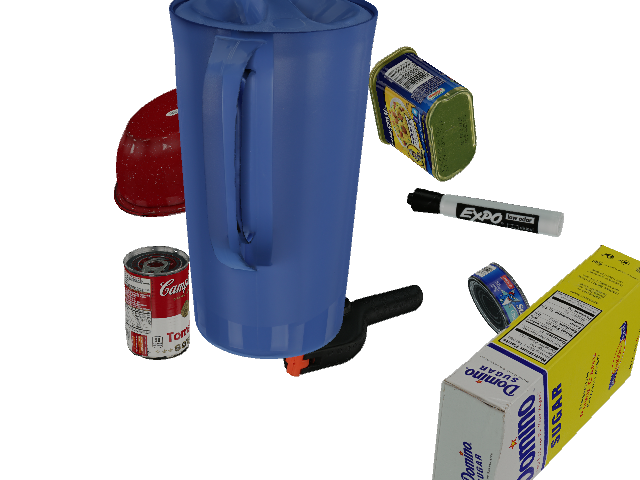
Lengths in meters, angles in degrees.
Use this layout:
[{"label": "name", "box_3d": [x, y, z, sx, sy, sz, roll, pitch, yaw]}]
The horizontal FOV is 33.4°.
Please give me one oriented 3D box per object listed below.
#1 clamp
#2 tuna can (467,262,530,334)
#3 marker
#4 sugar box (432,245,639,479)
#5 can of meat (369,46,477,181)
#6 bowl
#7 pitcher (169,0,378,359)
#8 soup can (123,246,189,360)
[{"label": "clamp", "box_3d": [0.005, 0.062, 0.975, 0.120, 0.039, 0.171, 21, 32, 27]}, {"label": "tuna can", "box_3d": [0.209, 0.071, 1.245, 0.033, 0.086, 0.086, -30, 6, -10]}, {"label": "marker", "box_3d": [0.124, -0.022, 0.816, 0.121, 0.020, 0.020, 11, 4, 23]}, {"label": "sugar box", "box_3d": [0.135, 0.082, 0.633, 0.048, 0.093, 0.175, 24, 41, 30]}, {"label": "can of meat", "box_3d": [0.096, -0.115, 0.984, 0.057, 0.102, 0.084, -34, 49, -16]}, {"label": "bowl", "box_3d": [-0.113, -0.089, 0.912, 0.162, 0.055, 0.162, -17, 32, 11]}, {"label": "pitcher", "box_3d": [-0.037, -0.041, 0.719, 0.149, 0.243, 0.145, -13, 28, -29]}, {"label": "soup can", "box_3d": [-0.172, 0.066, 1.122, 0.068, 0.102, 0.068, 2, 23, -1]}]
